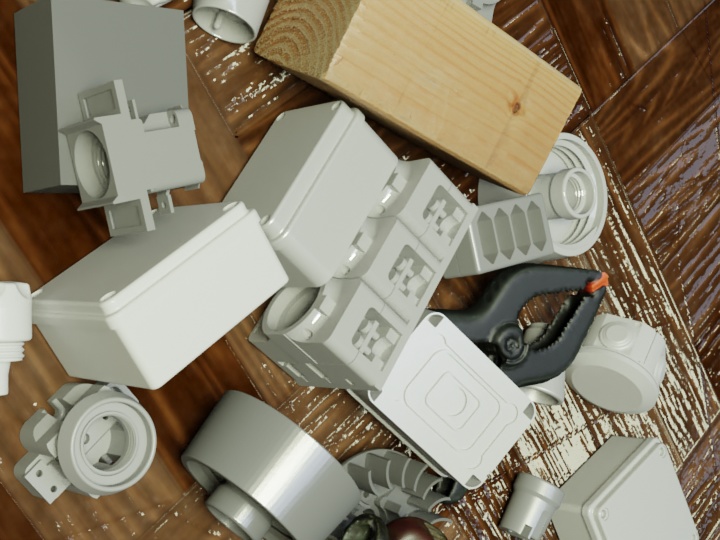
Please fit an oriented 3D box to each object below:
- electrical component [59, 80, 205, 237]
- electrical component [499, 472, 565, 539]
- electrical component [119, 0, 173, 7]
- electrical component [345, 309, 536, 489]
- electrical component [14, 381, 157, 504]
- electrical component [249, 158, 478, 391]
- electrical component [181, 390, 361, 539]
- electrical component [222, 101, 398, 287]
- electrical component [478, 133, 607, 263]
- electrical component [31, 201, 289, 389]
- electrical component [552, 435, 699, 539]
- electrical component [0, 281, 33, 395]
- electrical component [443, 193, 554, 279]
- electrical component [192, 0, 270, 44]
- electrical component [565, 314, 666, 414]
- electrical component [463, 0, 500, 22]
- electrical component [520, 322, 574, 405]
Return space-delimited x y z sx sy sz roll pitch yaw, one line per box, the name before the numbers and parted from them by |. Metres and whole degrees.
electrical component | -0.122 -0.062 0.589 0.064 0.042 0.081 -17 99 -41
electrical component | 0.135 0.189 0.851 0.040 0.040 0.046 38 71 -31
electrical component | -0.135 -0.189 0.651 0.043 0.043 0.062 -37 108 -34
electrical component | 0.053 0.085 0.737 0.113 0.057 0.078 44 80 -18
electrical component | -0.152 0.097 0.613 0.078 0.057 0.058 -49 116 -30
electrical component | 0.000 0.000 0.720 0.062 0.089 0.150 44 62 -28
electrical component | -0.060 0.131 0.656 0.060 0.108 0.108 -50 117 -22
electrical component | -0.038 -0.049 0.700 0.057 0.078 0.113 45 62 -31
electrical component | 0.154 -0.059 0.866 0.108 0.060 0.108 2 86 -39
electrical component | -0.116 0.013 0.614 0.109 0.109 0.056 -41 115 -33
electrical component | 0.223 0.213 0.909 0.109 0.056 0.108 -34 108 -35
electrical component | -0.201 0.037 0.586 0.043 0.043 0.062 0 89 -39
electrical component | 0.086 -0.024 0.799 0.083 0.076 0.047 -14 93 -39
electrical component | -0.089 -0.198 0.688 0.079 0.044 0.077 29 71 -34
electrical component | 0.214 0.079 0.895 0.080 0.080 0.051 49 55 -26
electrical component | 0.074 -0.221 0.813 0.050 0.056 0.089 19 76 -37
electrical component | 0.148 0.075 0.863 0.045 0.045 0.055 31 68 -33
